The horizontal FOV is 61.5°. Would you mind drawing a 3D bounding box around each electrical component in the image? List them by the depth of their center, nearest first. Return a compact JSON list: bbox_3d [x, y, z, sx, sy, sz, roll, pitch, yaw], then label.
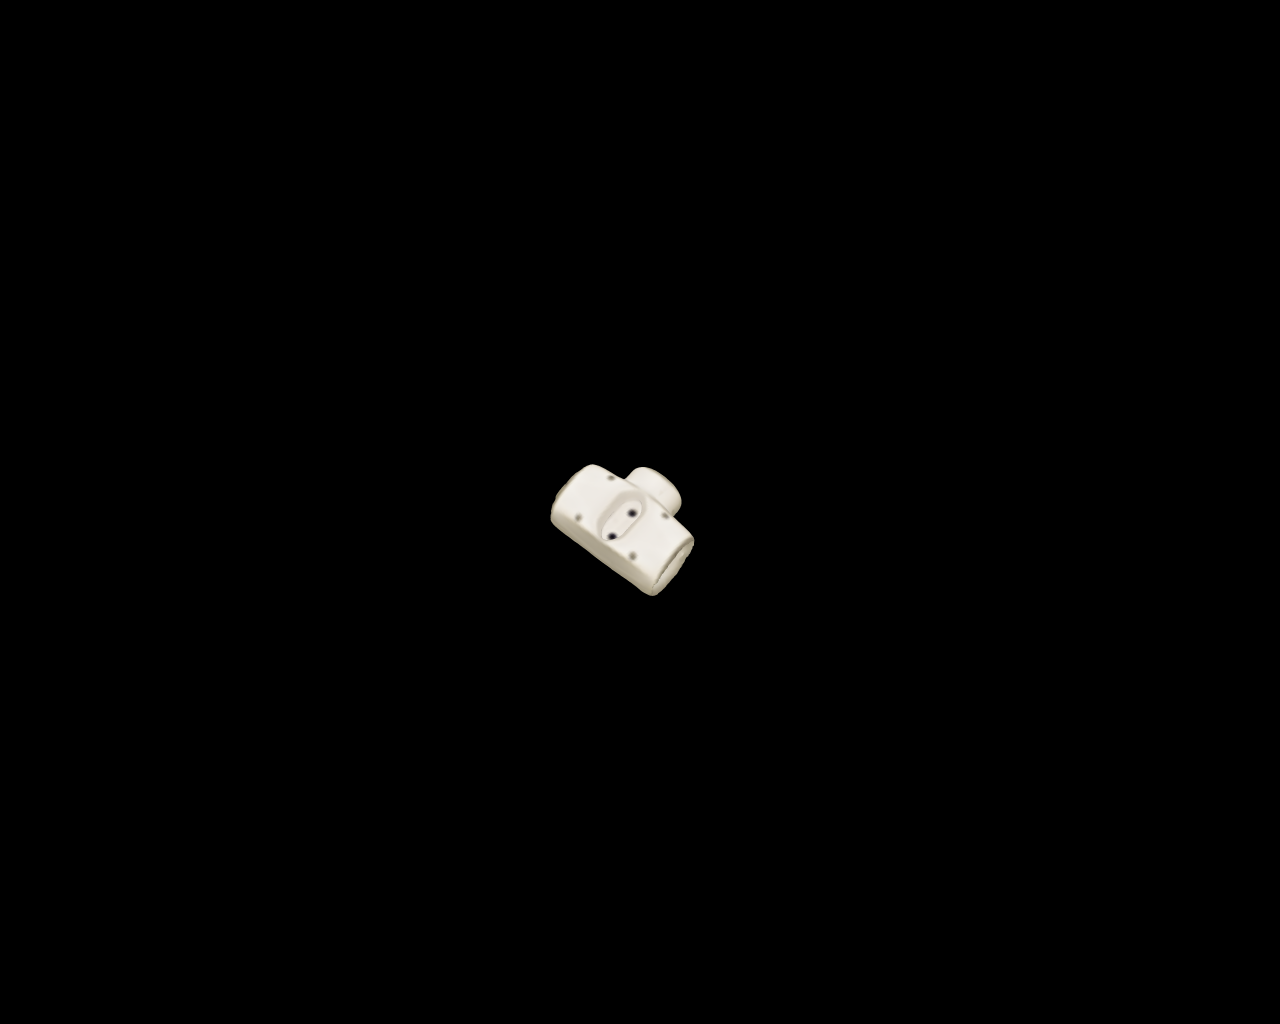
[{"bbox_3d":[0.001,-0.003,0.650,0.077,0.079,0.043,37,-19,15],"label":"electrical component"}]
